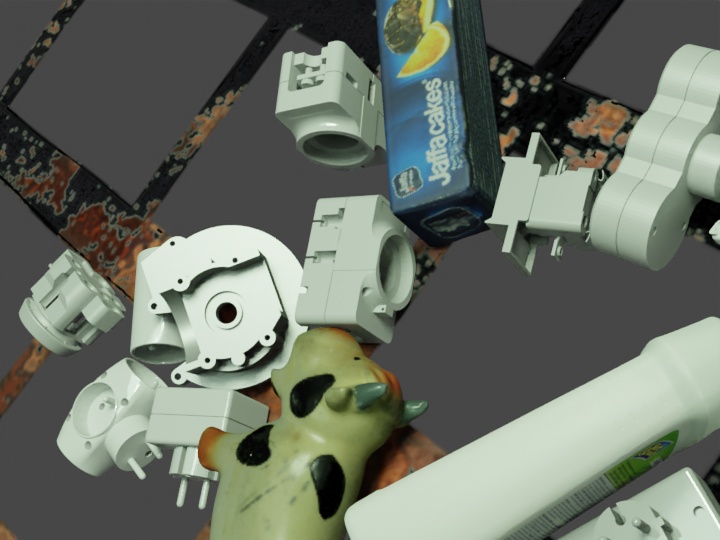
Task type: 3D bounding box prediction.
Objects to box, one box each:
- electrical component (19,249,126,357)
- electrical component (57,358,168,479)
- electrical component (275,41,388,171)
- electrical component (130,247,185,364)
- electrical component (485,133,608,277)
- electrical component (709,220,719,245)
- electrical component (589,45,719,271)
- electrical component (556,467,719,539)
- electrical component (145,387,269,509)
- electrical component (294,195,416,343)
[{"bbox_3d":[-0.225,0.030,0.833,0.057,0.058,0.078,-45,53,2],"label":"electrical component"},{"bbox_3d":[-0.167,0.116,0.766,0.077,0.044,0.079,-50,53,2],"label":"electrical component"},{"bbox_3d":[-0.015,-0.108,0.749,0.050,0.089,0.055,-7,65,28],"label":"electrical component"},{"bbox_3d":[-0.129,0.023,0.786,0.079,0.044,0.077,-14,62,25],"label":"electrical component"},{"bbox_3d":[0.119,-0.039,0.668,0.064,0.042,0.081,7,73,29],"label":"electrical component"},{"bbox_3d":[0.240,-0.020,0.553,0.061,0.061,0.096,-52,10,0],"label":"electrical component"},{"bbox_3d":[0.198,-0.062,0.624,0.074,0.052,0.138,24,81,36],"label":"electrical component"},{"bbox_3d":[0.143,0.140,0.549,0.083,0.076,0.047,-34,55,14],"label":"electrical component"},{"bbox_3d":[-0.106,0.122,0.725,0.066,0.047,0.076,-2,68,30],"label":"electrical component"},{"bbox_3d":[0.000,0.000,0.715,0.056,0.050,0.089,-1,68,31],"label":"electrical component"}]
